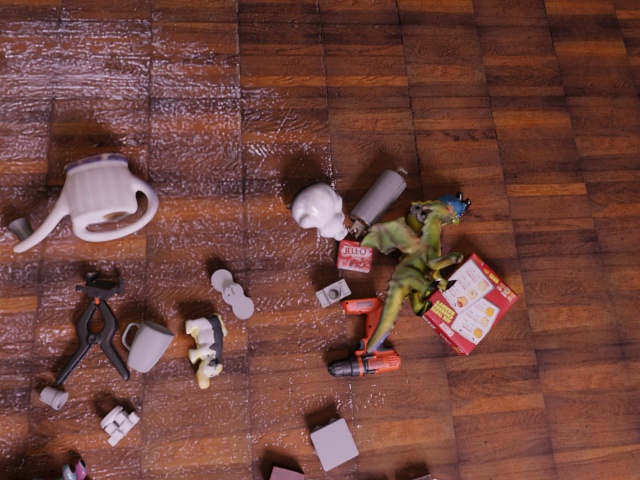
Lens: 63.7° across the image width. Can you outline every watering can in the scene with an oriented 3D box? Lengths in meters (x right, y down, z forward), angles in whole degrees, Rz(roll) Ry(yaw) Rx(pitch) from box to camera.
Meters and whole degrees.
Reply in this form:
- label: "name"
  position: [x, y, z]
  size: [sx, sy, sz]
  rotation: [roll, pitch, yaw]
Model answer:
- label: "watering can"
  position: [-0.585, -0.097, 1.277]
  size: [0.349, 0.102, 0.227]
  rotation: [-13, 75, -13]

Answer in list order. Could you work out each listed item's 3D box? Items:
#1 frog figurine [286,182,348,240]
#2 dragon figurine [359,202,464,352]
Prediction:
- label: "frog figurine"
  position: [0.004, -0.067, 1.339]
  size: [0.139, 0.120, 0.161]
  rotation: [-25, 67, -32]
- label: "dragon figurine"
  position: [0.201, 0.059, 1.293]
  size: [0.411, 0.120, 0.246]
  rotation: [-41, 62, -4]
